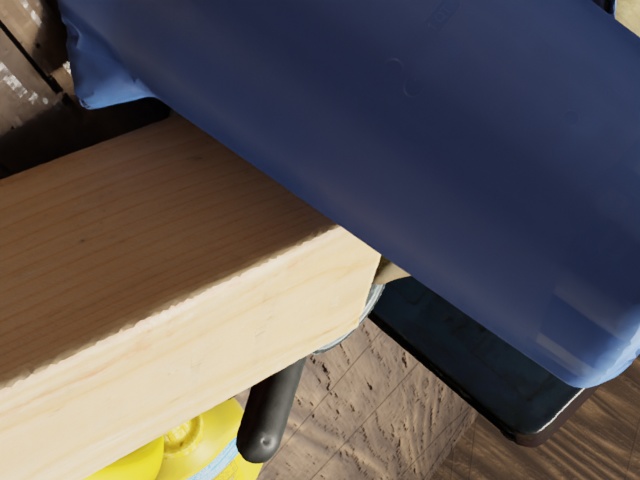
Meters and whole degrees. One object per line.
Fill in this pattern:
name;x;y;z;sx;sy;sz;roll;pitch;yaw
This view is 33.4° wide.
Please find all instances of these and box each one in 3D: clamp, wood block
clamp;-0.015;0.047;0.631;0.039;0.120;0.171;24;102;-26
wood block;-0.082;0.023;0.432;0.205;0.091;0.090;-26;147;-32

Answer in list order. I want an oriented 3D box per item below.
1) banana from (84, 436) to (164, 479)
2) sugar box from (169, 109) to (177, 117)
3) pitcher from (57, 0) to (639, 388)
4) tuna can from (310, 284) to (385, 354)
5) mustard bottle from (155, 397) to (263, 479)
banana;-0.136;0.120;0.585;0.037;0.070;0.197;-49;164;13
sugar box;-0.005;-0.086;0.567;0.175;0.048;0.093;-29;149;-55
pitcher;0.039;-0.068;0.389;0.144;0.243;0.149;-41;164;-44
tuna can;0.007;0.035;0.719;0.086;0.034;0.086;-39;152;-26
mustard bottle;-0.093;0.152;0.759;0.096;0.058;0.191;-34;158;-13
